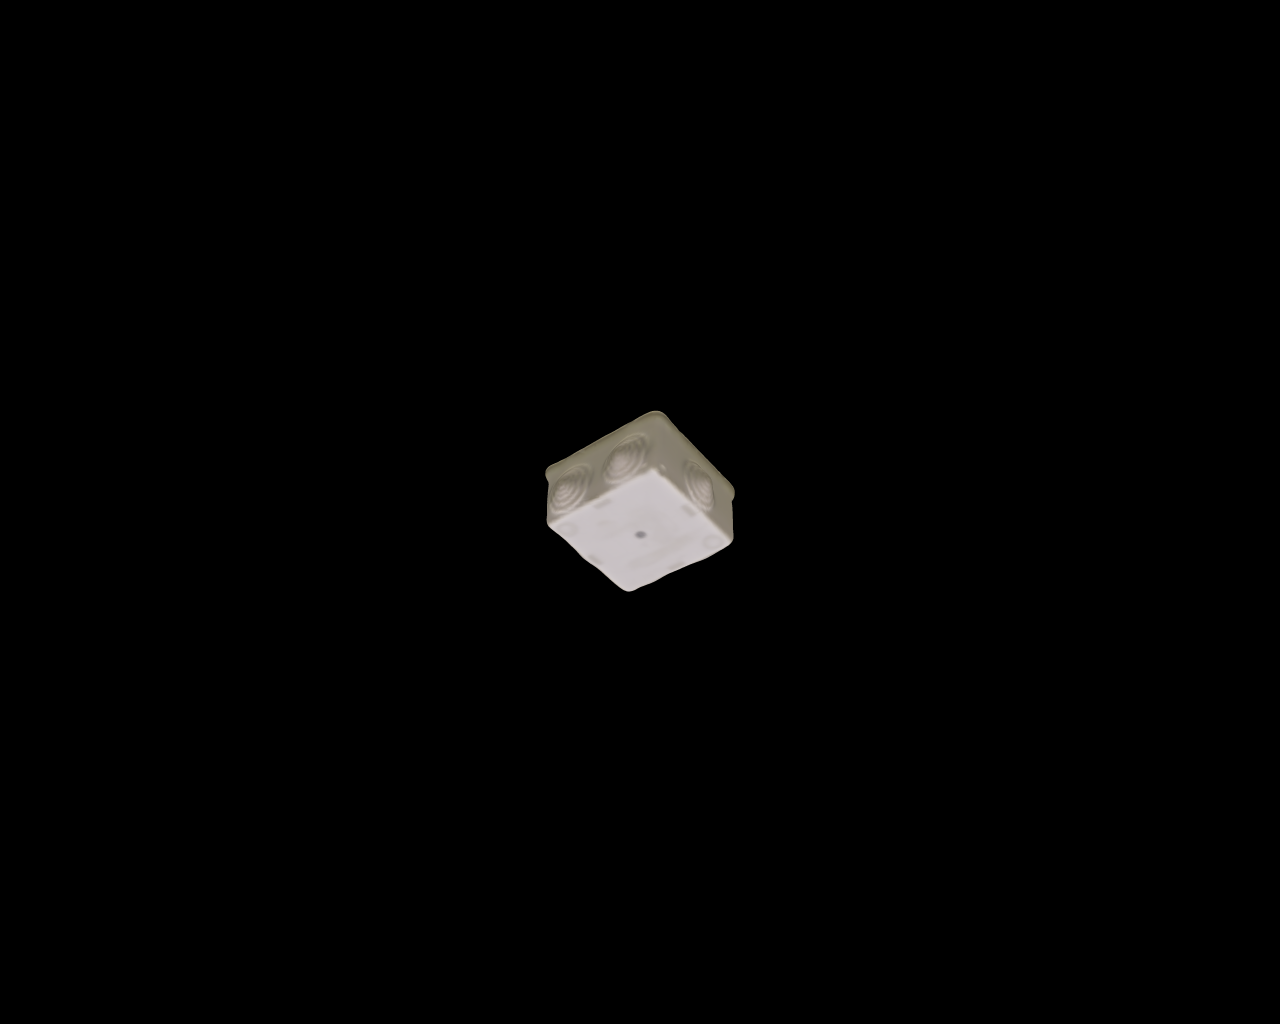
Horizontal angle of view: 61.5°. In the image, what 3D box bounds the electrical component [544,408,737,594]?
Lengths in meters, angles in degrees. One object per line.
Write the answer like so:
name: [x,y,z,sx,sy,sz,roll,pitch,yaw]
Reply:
electrical component: [0.001,-0.003,0.650,0.099,0.048,0.099,-26,-49,25]
